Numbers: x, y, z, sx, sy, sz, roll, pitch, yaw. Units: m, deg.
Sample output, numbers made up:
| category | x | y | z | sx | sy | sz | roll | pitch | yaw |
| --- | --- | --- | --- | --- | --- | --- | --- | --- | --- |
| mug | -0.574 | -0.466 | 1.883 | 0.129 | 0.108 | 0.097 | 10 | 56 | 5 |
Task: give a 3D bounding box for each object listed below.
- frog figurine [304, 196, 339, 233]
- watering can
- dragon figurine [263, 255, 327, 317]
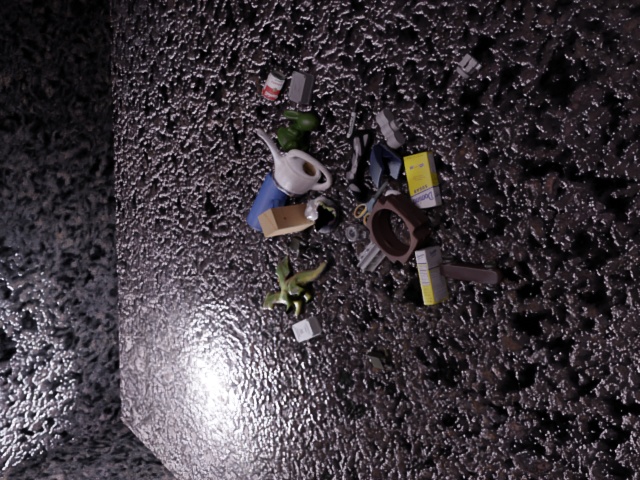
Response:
| category | x | y | z | sx | sy | sz | roll | pitch | yaw |
| --- | --- | --- | --- | --- | --- | --- | --- | --- | --- |
| frog figurine | 0.006 | -0.100 | 1.991 | 0.160 | 0.123 | 0.136 | -142 | 38 | -77 |
| watering can | -0.118 | -0.282 | 1.969 | 0.346 | 0.106 | 0.220 | 32 | 145 | -12 |
| dragon figurine | -0.120 | 0.167 | 2.153 | 0.404 | 0.122 | 0.247 | -55 | 51 | 25 |
